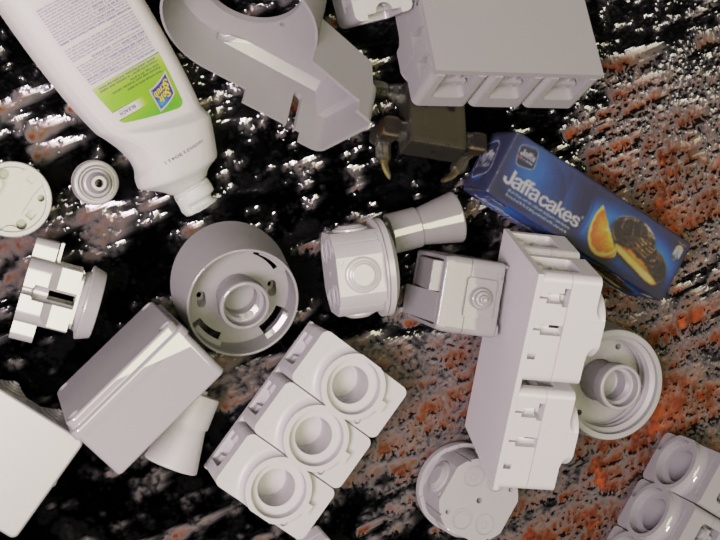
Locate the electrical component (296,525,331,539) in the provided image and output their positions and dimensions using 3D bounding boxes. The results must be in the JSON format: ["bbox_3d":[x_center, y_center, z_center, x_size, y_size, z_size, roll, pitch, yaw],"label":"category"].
[{"bbox_3d":[-0.040,0.258,0.885,0.066,0.077,0.047,-34,104,-12],"label":"electrical component"}]

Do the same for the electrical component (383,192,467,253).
[{"bbox_3d":[0.052,-0.037,0.907,0.065,0.044,0.044,-15,99,-11],"label":"electrical component"}]

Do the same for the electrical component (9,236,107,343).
[{"bbox_3d":[-0.226,0.019,0.814,0.057,0.058,0.078,16,90,-16],"label":"electrical component"}]

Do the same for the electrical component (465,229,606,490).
[{"bbox_3d":[0.143,0.073,0.882,0.060,0.105,0.186,5,110,-10],"label":"electrical component"}]

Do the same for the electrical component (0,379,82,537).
[{"bbox_3d":[-0.273,0.138,0.814,0.100,0.048,0.099,37,84,-17],"label":"electrical component"}]

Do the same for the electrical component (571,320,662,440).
[{"bbox_3d":[0.218,0.099,0.961,0.108,0.060,0.108,-2,95,-17],"label":"electrical component"}]

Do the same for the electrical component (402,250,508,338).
[{"bbox_3d":[0.078,0.018,0.890,0.061,0.096,0.061,8,93,-15],"label":"electrical component"}]

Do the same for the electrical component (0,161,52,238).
[{"bbox_3d":[-0.259,-0.053,0.801,0.055,0.047,0.055,-2,96,-18],"label":"electrical component"}]

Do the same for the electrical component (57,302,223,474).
[{"bbox_3d":[-0.168,0.085,0.812,0.108,0.109,0.056,-45,109,-9],"label":"electrical component"}]

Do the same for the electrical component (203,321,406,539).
[{"bbox_3d":[-0.044,0.130,0.880,0.089,0.062,0.150,38,83,-17],"label":"electrical component"}]

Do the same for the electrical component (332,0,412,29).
[{"bbox_3d":[0.001,-0.244,0.862,0.050,0.056,0.089,-17,100,-15],"label":"electrical component"}]

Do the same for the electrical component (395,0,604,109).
[{"bbox_3d":[0.112,-0.184,0.887,0.150,0.061,0.089,-2,70,-20],"label":"electrical component"}]

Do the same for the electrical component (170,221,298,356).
[{"bbox_3d":[-0.100,0.017,0.863,0.099,0.064,0.099,-7,111,-18],"label":"electrical component"}]

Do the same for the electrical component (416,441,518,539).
[{"bbox_3d":[0.094,0.193,0.936,0.080,0.051,0.080,-2,96,-18],"label":"electrical component"}]

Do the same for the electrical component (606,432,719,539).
[{"bbox_3d":[0.285,0.232,0.980,0.062,0.089,0.150,32,85,-18],"label":"electrical component"}]

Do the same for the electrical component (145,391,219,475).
[{"bbox_3d":[-0.140,0.126,0.861,0.044,0.044,0.065,24,83,-18],"label":"electrical component"}]

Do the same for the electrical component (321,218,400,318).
[{"bbox_3d":[0.000,0.000,0.874,0.051,0.080,0.080,-8,97,-11],"label":"electrical component"}]

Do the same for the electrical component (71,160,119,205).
[{"bbox_3d":[-0.199,-0.066,0.812,0.035,0.061,0.035,-2,96,-18],"label":"electrical component"}]
